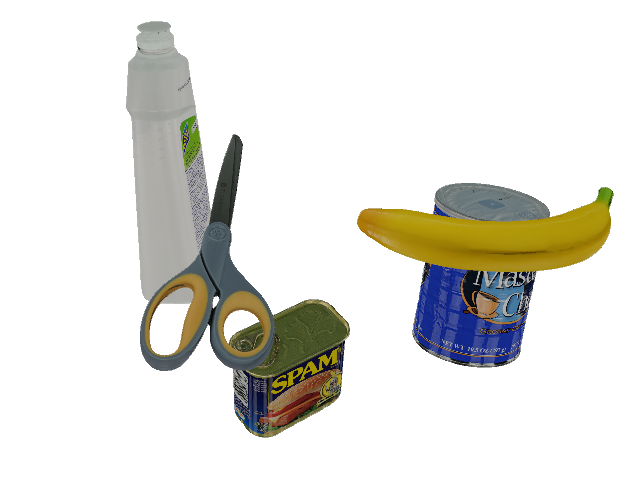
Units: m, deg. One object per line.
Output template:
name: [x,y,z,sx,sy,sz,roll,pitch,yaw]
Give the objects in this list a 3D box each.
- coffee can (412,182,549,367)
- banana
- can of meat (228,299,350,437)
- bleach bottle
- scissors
coffee can: [0.145,0.030,0.975,0.103,0.140,0.103,6,22,-3]
banana: [0.128,-0.004,0.772,0.197,0.037,0.069,-4,29,-9]
can of meat: [-0.027,0.111,0.916,0.101,0.084,0.057,-24,47,-27]
bleach bottle: [-0.135,-0.072,0.952,0.068,0.251,0.102,1,29,4]
scissors: [-0.056,0.011,0.736,0.096,0.201,0.016,20,-35,8]
